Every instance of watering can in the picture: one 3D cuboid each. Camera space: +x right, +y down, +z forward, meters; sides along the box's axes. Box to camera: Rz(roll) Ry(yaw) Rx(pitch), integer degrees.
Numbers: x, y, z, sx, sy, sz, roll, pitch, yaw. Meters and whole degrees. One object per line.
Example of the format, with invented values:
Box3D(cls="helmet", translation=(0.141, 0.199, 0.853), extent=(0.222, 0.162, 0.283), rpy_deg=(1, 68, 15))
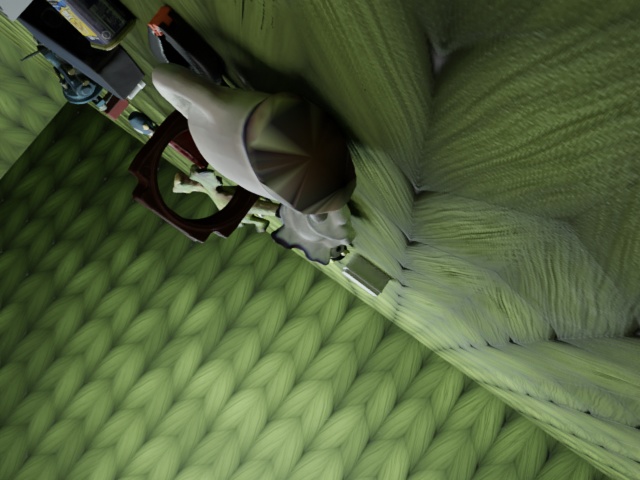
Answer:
Box3D(cls="watering can", translation=(-0.041, -0.090, 0.614), extent=(0.343, 0.104, 0.226), rpy_deg=(37, 174, -41))

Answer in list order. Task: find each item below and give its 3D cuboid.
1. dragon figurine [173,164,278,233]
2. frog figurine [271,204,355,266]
Box3D(cls="dragon figurine", translation=(-0.236, -0.120, 1.338), extent=(0.411, 0.123, 0.240), rpy_deg=(8, 165, 40))
Box3D(cls="frog figurine", translation=(0.003, -0.044, 0.878), extent=(0.138, 0.125, 0.156), rpy_deg=(44, 138, 10))
